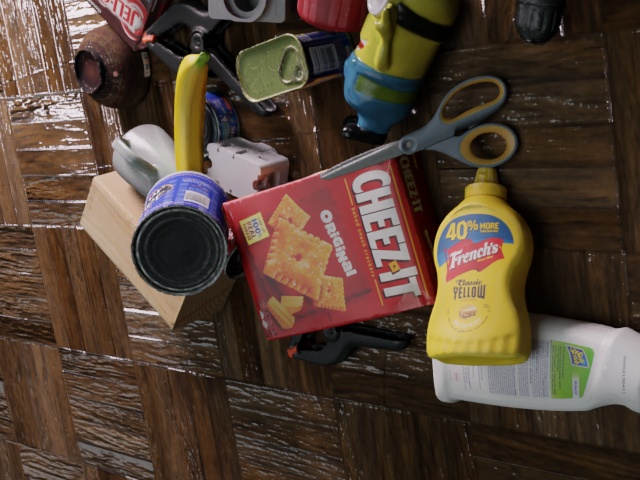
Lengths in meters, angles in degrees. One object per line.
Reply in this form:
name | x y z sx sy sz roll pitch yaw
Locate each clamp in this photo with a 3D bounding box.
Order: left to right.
clamp | -0.127 -0.224 1.255 0.210 0.036 0.164 3 105 41
clamp | 0.020 0.087 1.226 0.172 0.039 0.120 -23 82 39

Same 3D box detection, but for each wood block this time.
wood block | -0.208 0.005 1.377 0.206 0.090 0.090 45 131 23

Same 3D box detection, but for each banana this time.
banana | -0.152 -0.136 1.247 0.069 0.037 0.198 -104 18 -60

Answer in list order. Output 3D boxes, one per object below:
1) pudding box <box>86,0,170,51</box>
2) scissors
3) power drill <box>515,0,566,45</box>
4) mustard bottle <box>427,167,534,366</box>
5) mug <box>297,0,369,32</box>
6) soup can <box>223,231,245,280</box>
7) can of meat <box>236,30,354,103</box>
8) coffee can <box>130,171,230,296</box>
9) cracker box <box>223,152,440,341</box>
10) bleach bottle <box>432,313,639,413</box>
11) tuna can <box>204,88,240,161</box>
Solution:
pudding box | -0.240 -0.307 1.333 0.113 0.039 0.090 47 132 21
scissors | 0.105 -0.082 1.040 0.202 0.016 0.096 -36 92 18
power drill | 0.136 -0.273 0.935 0.188 0.057 0.184 12 106 19
mustard bottle | 0.155 0.022 1.021 0.096 0.058 0.191 -5 72 35
mug | 0.010 -0.263 1.067 0.117 0.093 0.081 18 124 14
soup can | -0.121 -0.009 1.305 0.102 0.068 0.069 42 129 27
can of meat | -0.024 -0.187 1.135 0.102 0.083 0.057 -10 97 45
coffee can | -0.151 -0.010 1.183 0.140 0.103 0.103 -99 8 -72
cracker box | 0.019 0.007 1.137 0.214 0.072 0.164 -15 94 30
bleach bottle | 0.228 0.124 1.021 0.251 0.067 0.102 6 106 41
tuna can | -0.139 -0.140 1.299 0.086 0.033 0.086 17 116 39
